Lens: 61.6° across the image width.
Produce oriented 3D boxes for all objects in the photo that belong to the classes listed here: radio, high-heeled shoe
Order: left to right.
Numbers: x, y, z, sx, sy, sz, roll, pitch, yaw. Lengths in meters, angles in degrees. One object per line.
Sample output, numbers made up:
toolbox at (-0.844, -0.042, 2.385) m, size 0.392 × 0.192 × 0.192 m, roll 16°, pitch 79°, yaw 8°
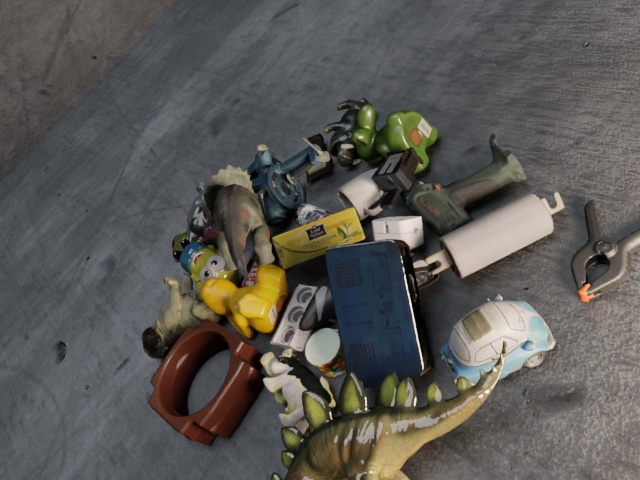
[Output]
high-heeled shoe at (0.089, 0.102, 0.938) m, size 0.249 × 0.086 × 0.145 m, roll -38°, pitch 28°, yaw -17°
radio at (0.095, 0.113, 0.864) m, size 0.131 × 0.073 × 0.229 m, roll -13°, pitch 84°, yaw 23°

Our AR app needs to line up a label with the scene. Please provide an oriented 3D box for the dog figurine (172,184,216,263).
dog figurine at (-0.270, -0.024, 1.310) m, size 0.192 × 0.108 × 0.219 m, roll 0°, pitch 61°, yaw 34°

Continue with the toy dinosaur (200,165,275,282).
toy dinosaur at (-0.166, -0.049, 1.074) m, size 0.131 × 0.192 × 0.405 m, roll -23°, pitch 13°, yaw -9°

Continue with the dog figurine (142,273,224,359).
dog figurine at (-0.288, 0.187, 1.173) m, size 0.173 × 0.121 × 0.190 m, roll 22°, pitch 98°, yaw 23°

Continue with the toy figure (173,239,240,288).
toy figure at (-0.249, 0.055, 1.190) m, size 0.180 × 0.089 × 0.082 m, roll 24°, pitch 100°, yaw 44°

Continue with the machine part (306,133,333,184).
machine part at (-0.006, -0.202, 1.311) m, size 0.084 × 0.039 × 0.139 m, roll -30°, pitch 45°, yaw 25°

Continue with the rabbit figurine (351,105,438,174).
rabbit figurine at (0.135, -0.205, 1.145) m, size 0.170 × 0.159 × 0.121 m, roll -8°, pitch 60°, yaw 51°

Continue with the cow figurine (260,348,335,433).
cow figurine at (-0.043, 0.247, 0.941) m, size 0.098 × 0.068 × 0.167 m, roll -35°, pitch 45°, yaw -1°

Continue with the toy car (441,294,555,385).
toy car at (0.249, 0.140, 0.790) m, size 0.162 × 0.102 × 0.109 m, roll -30°, pitch 42°, yaw 10°

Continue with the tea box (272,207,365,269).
tea box at (-0.002, -0.003, 1.058) m, size 0.170 × 0.068 × 0.098 m, roll -22°, pitch 0°, yaw -1°

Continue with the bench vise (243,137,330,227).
bench vise at (-0.076, -0.155, 1.247) m, size 0.241 × 0.128 × 0.224 m, roll -30°, pitch 48°, yaw 32°

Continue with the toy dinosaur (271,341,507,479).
toy dinosaur at (0.065, 0.290, 0.759) m, size 0.472 × 0.105 × 0.198 m, roll -26°, pitch 62°, yaw 18°

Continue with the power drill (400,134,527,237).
power drill at (0.259, -0.107, 1.004) m, size 0.207 × 0.085 × 0.232 m, roll -30°, pitch 39°, yaw 6°

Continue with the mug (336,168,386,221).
mug at (0.104, -0.097, 1.110) m, size 0.107 × 0.080 × 0.110 m, roll -39°, pitch 36°, yaw -11°

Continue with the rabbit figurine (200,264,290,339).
rabbit figurine at (-0.150, 0.118, 1.062) m, size 0.173 × 0.162 × 0.122 m, roll 8°, pitch 59°, yaw 15°

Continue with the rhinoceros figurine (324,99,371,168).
rhinoceros figurine at (0.074, -0.252, 1.273) m, size 0.112 × 0.073 × 0.190 m, roll 4°, pitch 56°, yaw 26°

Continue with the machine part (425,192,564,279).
machine part at (0.289, -0.007, 0.885) m, size 0.243 × 0.079 × 0.079 m, roll -27°, pitch 43°, yaw 2°

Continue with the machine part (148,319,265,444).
machine part at (-0.217, 0.270, 1.038) m, size 0.201 × 0.087 × 0.201 m, roll 17°, pitch 69°, yaw 44°

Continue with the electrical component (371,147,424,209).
electrical component at (0.142, -0.119, 1.045) m, size 0.075 × 0.047 × 0.119 m, roll 2°, pitch 52°, yaw 55°
